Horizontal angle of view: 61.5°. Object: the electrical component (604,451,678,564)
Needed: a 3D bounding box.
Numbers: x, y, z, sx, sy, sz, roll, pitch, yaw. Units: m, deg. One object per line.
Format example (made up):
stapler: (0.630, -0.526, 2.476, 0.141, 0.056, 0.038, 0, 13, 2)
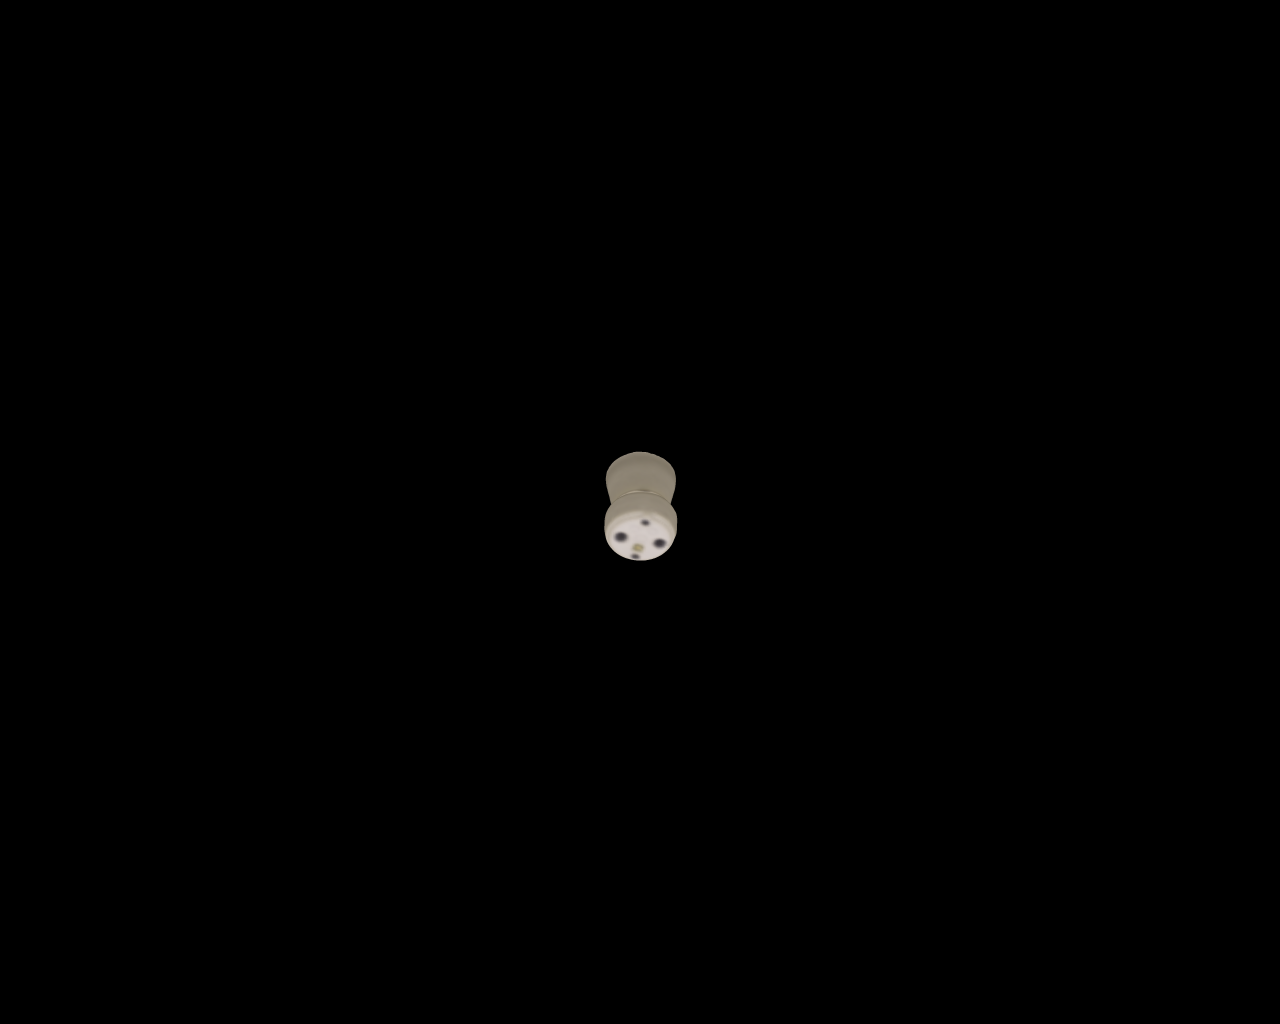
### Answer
electrical component: (0.001, -0.003, 0.650, 0.045, 0.044, 0.055, 0, 44, 0)
